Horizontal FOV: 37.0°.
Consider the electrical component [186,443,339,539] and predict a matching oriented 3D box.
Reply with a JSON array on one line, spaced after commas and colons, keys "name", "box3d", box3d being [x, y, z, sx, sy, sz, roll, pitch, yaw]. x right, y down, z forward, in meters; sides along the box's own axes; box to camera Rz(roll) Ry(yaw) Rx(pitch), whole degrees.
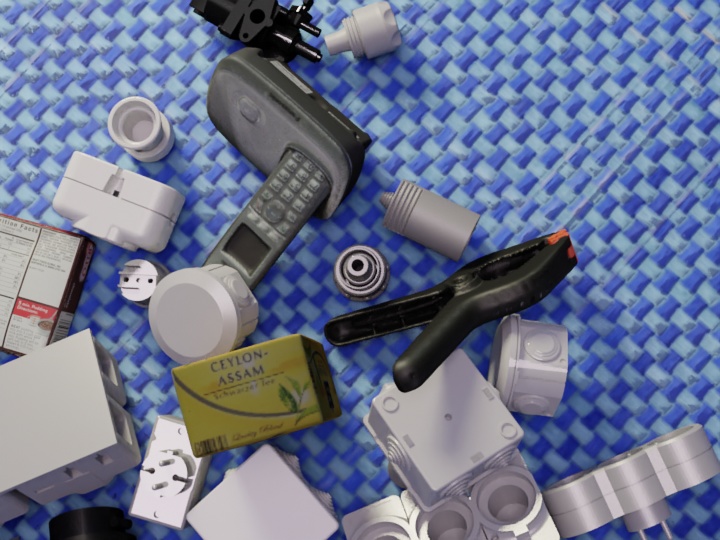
[{"name": "electrical component", "box3d": [-0.075, 0.199, 0.864, 0.100, 0.048, 0.099, -42, 82, -2]}]

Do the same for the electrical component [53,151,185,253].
[{"name": "electrical component", "box3d": [-0.203, -0.053, 0.901, 0.095, 0.053, 0.059, 21, 85, 6]}]

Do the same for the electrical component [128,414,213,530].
[{"name": "electrical component", "box3d": [-0.153, 0.162, 0.860, 0.047, 0.075, 0.083, 15, 84, 5]}]

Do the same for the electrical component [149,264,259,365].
[{"name": "electrical component", "box3d": [-0.126, 0.035, 0.874, 0.080, 0.051, 0.080, 4, 102, 21]}]

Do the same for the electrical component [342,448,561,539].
[{"name": "electrical component", "box3d": [0.071, 0.209, 0.827, 0.150, 0.061, 0.089, -23, 47, 1]}]

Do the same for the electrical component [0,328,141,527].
[{"name": "electrical component", "box3d": [-0.279, 0.138, 0.860, 0.186, 0.060, 0.105, -23, 59, 1]}]

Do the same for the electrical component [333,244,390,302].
[{"name": "electrical component", "box3d": [0.000, 0.000, 0.877, 0.048, 0.062, 0.048, 0, 83, 3]}]

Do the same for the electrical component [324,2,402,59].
[{"name": "electrical component", "box3d": [0.001, -0.199, 0.911, 0.062, 0.043, 0.043, -18, 82, 2]}]

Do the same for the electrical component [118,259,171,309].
[{"name": "electrical component", "box3d": [-0.179, 0.011, 0.895, 0.040, 0.046, 0.040, 0, 83, 4]}]

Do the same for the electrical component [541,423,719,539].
[{"name": "electrical component", "box3d": [0.220, 0.182, 0.845, 0.138, 0.052, 0.073, -24, 82, 1]}]

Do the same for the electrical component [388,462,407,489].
[{"name": "electrical component", "box3d": [0.042, 0.149, 0.854, 0.044, 0.065, 0.044, 2, 62, -4]}]

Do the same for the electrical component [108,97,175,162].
[{"name": "electrical component", "box3d": [-0.183, -0.117, 0.907, 0.045, 0.055, 0.045, 0, 83, 4]}]

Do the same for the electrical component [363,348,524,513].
[{"name": "electrical component", "box3d": [0.063, 0.118, 0.805, 0.100, 0.048, 0.099, -29, 68, -18]}]

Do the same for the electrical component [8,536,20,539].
[{"name": "electrical component", "box3d": [-0.290, 0.258, 0.875, 0.081, 0.042, 0.063, 40, 89, 8]}]

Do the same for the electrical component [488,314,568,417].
[{"name": "electrical component", "box3d": [0.132, 0.076, 0.851, 0.051, 0.080, 0.080, 8, 84, 0]}]

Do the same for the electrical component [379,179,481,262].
[{"name": "electrical component", "box3d": [0.054, -0.043, 0.888, 0.081, 0.043, 0.043, 26, 85, 6]}]
